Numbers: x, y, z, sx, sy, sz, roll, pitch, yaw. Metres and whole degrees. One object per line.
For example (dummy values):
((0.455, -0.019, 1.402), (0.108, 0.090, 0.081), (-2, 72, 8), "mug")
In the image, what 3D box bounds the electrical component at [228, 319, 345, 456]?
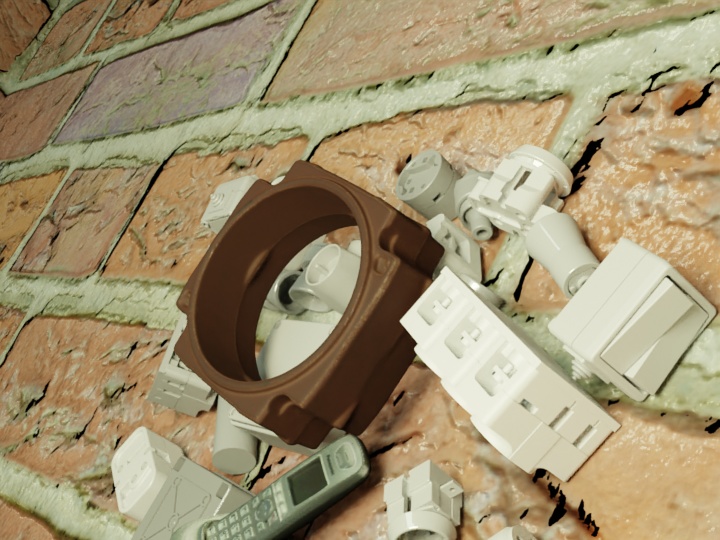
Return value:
((-0.049, 0.103, 0.949), (0.109, 0.056, 0.108), (1, 60, 54), "electrical component")

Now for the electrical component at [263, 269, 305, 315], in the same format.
((-0.080, 0.020, 1.087), (0.055, 0.045, 0.045), (9, 66, 56), "electrical component")

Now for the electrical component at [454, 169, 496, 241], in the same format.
((0.103, -0.053, 0.919), (0.043, 0.043, 0.062), (-32, 37, 31), "electrical component")

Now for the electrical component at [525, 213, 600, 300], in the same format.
((0.156, -0.008, 0.804), (0.044, 0.044, 0.065), (-44, 36, 15), "electrical component")

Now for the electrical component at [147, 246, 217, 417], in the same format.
((-0.159, 0.065, 1.109), (0.089, 0.062, 0.150), (126, 164, -58), "electrical component")

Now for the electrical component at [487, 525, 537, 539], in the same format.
((0.088, 0.194, 0.682), (0.055, 0.045, 0.045), (-39, 33, 20), "electrical component")

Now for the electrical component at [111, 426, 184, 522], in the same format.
((-0.198, 0.204, 1.041), (0.053, 0.059, 0.095), (-48, 31, 8), "electrical component")

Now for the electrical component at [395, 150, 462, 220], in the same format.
((0.068, -0.074, 0.983), (0.055, 0.047, 0.055), (-34, 35, 28), "electrical component")

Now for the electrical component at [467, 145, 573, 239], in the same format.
((0.135, -0.063, 0.868), (0.078, 0.058, 0.057), (26, 74, 34), "electrical component")

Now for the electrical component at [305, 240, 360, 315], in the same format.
((0.000, 0.000, 0.969), (0.044, 0.077, 0.079), (-5, 54, 52), "electrical component")

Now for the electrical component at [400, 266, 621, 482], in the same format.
((0.097, 0.073, 0.751), (0.061, 0.089, 0.150), (-49, 31, 6), "electrical component")

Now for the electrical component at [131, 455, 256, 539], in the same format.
((-0.144, 0.232, 0.944), (0.109, 0.056, 0.108), (11, 67, 56), "electrical component")

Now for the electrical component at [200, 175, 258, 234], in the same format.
((-0.124, -0.062, 1.181), (0.062, 0.096, 0.061), (-11, 49, 48), "electrical component")

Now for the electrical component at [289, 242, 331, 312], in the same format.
((-0.039, 0.007, 1.046), (0.045, 0.045, 0.055), (-10, 50, 49), "electrical component")

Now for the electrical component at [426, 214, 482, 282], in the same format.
((0.055, 0.004, 0.911), (0.089, 0.056, 0.050), (-32, 36, 30), "electrical component")

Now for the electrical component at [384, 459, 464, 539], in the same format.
((0.044, 0.174, 0.762), (0.066, 0.048, 0.055), (-35, 27, 27), "electrical component")

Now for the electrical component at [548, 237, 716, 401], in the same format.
((0.176, 0.039, 0.706), (0.096, 0.062, 0.061), (-51, 30, 3), "electrical component")

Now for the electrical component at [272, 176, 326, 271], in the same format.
((-0.075, -0.045, 1.134), (0.054, 0.059, 0.095), (-7, 53, 50), "electrical component")

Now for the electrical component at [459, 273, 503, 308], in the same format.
((0.086, 0.031, 0.859), (0.046, 0.040, 0.040), (-57, 30, 3), "electrical component")
